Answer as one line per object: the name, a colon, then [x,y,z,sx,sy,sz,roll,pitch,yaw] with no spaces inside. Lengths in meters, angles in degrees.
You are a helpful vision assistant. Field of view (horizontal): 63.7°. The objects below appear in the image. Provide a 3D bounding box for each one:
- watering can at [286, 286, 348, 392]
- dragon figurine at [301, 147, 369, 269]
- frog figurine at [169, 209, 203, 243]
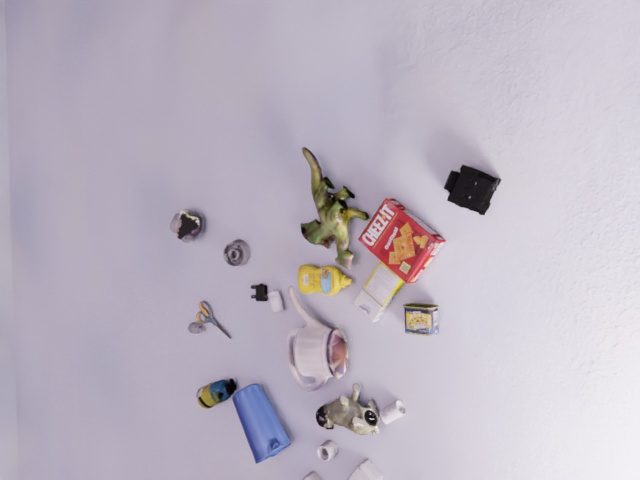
watering can: [-0.020,0.322,1.684,0.223,0.104,0.349,-6,86,32]
dragon figurine: [0.005,-0.085,1.689,0.238,0.122,0.416,-50,63,31]
frog figurine: [-0.533,-0.053,2.053,0.158,0.123,0.137,166,89,-69]
